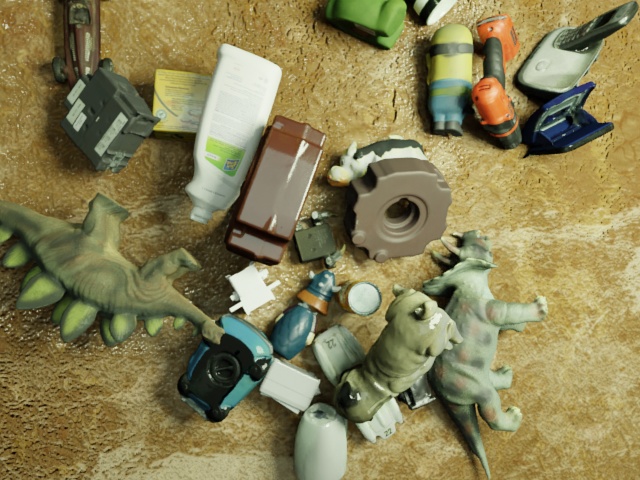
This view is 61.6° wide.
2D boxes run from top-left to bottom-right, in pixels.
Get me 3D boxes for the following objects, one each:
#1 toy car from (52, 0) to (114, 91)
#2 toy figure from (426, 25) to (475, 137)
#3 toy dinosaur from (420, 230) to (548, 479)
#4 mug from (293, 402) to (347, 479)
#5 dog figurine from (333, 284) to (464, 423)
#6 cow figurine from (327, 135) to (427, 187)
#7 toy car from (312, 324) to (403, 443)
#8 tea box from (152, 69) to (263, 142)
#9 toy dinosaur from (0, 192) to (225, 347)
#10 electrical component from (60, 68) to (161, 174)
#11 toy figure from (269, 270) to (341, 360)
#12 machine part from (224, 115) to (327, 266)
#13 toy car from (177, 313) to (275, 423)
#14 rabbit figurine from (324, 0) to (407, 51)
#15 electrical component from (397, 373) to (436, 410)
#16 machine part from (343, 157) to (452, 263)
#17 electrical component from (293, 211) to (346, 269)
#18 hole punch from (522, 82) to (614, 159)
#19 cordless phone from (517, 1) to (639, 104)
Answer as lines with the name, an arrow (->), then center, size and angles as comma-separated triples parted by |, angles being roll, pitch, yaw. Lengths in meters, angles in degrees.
toy car -> -0.370, -0.329, 0.835 | 0.089, 0.053, 0.202 | -1, 84, -13
toy figure -> 0.223, -0.269, 0.907 | 0.082, 0.089, 0.180 | 5, 87, -2
toy dinosaur -> 0.238, 0.179, 0.870 | 0.192, 0.131, 0.404 | 12, 88, 4
mug -> 0.010, 0.301, 0.821 | 0.109, 0.081, 0.107 | -24, 124, -43
dog figurine -> 0.095, 0.172, 0.756 | 0.121, 0.172, 0.190 | 36, 72, 31
cow figurine -> 0.094, -0.130, 0.888 | 0.167, 0.068, 0.098 | 1, 80, -13
toy car -> 0.060, 0.230, 0.861 | 0.073, 0.056, 0.201 | -32, 91, -11
tea box -> -0.174, -0.204, 0.848 | 0.170, 0.068, 0.098 | 5, 86, -9
toy dinosaur -> -0.341, 0.031, 0.773 | 0.472, 0.105, 0.198 | 31, 77, 11
electrical component -> -0.318, -0.183, 0.798 | 0.115, 0.058, 0.134 | -45, 73, 14
toy figure -> -0.024, 0.115, 0.856 | 0.064, 0.058, 0.154 | 38, 76, -11
machine part -> -0.070, -0.068, 0.788 | 0.087, 0.201, 0.201 | 19, 83, -9
toy car -> -0.133, 0.186, 0.806 | 0.109, 0.103, 0.161 | 34, 100, 9
rabbit figurine -> 0.089, -0.425, 0.888 | 0.159, 0.121, 0.170 | 26, 97, 15
electrical component -> 0.138, 0.205, 0.867 | 0.048, 0.075, 0.119 | -20, 94, -11
machine part -> 0.123, -0.046, 0.851 | 0.179, 0.056, 0.179 | -7, 124, -10
electrical component -> -0.002, -0.001, 0.870 | 0.078, 0.045, 0.102 | -8, 76, -10
hole punch -> 0.414, -0.203, 0.922 | 0.142, 0.116, 0.092 | -30, 98, -9
cordless phone -> 0.437, -0.313, 0.901 | 0.088, 0.184, 0.146 | 40, 80, -9
